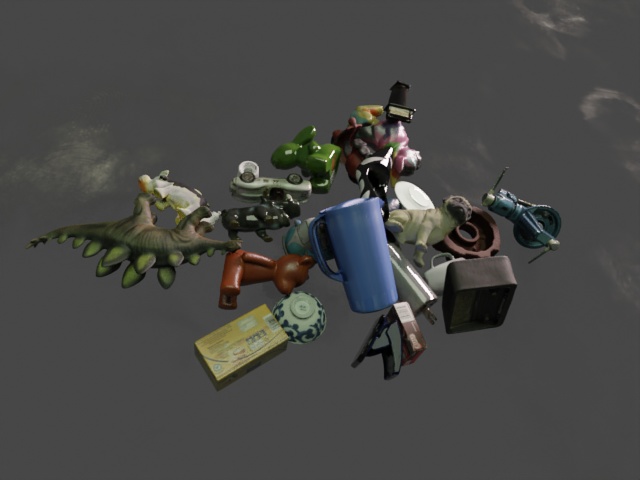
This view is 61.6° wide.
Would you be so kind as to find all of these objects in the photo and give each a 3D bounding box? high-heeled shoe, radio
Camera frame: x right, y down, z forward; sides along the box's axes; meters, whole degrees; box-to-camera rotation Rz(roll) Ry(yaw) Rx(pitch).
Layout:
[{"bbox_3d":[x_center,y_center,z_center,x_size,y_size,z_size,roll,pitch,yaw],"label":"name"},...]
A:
[{"bbox_3d":[0.151,-0.135,1.296,0.086,0.145,0.248,40,71,-32],"label":"high-heeled shoe"},{"bbox_3d":[0.335,0.121,1.148,0.131,0.229,0.073,-8,59,4],"label":"radio"}]

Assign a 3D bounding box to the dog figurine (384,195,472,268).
[{"bbox_3d":[0.250,-0.054,1.292,0.172,0.121,0.190,39,69,12],"label":"dog figurine"}]

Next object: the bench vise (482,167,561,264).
[{"bbox_3d":[0.521,-0.047,1.346,0.223,0.129,0.241,35,20,-17],"label":"bench vise"}]

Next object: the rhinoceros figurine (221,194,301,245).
[{"bbox_3d":[-0.138,-0.052,1.276,0.190,0.073,0.112,-11,39,-9],"label":"rhinoceros figurine"}]

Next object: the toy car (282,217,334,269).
[{"bbox_3d":[-0.003,-0.004,1.254,0.162,0.102,0.109,-9,60,-15],"label":"toy car"}]

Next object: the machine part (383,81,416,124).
[{"bbox_3d":[0.215,-0.370,1.453,0.084,0.039,0.139,7,56,-2],"label":"machine part"}]

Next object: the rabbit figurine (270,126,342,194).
[{"bbox_3d":[-0.040,-0.219,1.384,0.170,0.121,0.159,13,60,15],"label":"rabbit figurine"}]

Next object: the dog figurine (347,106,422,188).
[{"bbox_3d":[0.174,-0.250,1.454,0.192,0.108,0.219,2,59,-11],"label":"dog figurine"}]

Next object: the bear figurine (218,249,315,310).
[{"bbox_3d":[-0.114,0.087,1.166,0.196,0.120,0.132,11,59,-10],"label":"bear figurine"}]

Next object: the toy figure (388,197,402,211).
[{"bbox_3d":[0.140,-0.049,1.341,0.154,0.057,0.064,-36,64,-24],"label":"toy figure"}]

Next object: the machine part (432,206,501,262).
[{"bbox_3d":[0.368,-0.012,1.362,0.179,0.056,0.179,6,55,-9],"label":"machine part"}]

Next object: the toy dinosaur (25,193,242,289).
[{"bbox_3d":[-0.394,0.000,1.156,0.472,0.104,0.198,7,52,13],"label":"toy dinosaur"}]

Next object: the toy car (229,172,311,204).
[{"bbox_3d":[-0.122,-0.124,1.326,0.202,0.073,0.056,0,56,-11],"label":"toy car"}]

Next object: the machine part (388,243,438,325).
[{"bbox_3d":[0.191,0.092,1.243,0.079,0.079,0.243,-24,65,-25],"label":"machine part"}]

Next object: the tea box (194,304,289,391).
[{"bbox_3d":[-0.159,0.217,1.095,0.170,0.068,0.098,-26,64,-24],"label":"tea box"}]

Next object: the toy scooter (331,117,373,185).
[{"bbox_3d":[0.092,-0.241,1.411,0.075,0.135,0.184,-20,64,-25],"label":"toy scooter"}]

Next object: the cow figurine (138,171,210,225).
[{"bbox_3d":[-0.347,-0.112,1.276,0.167,0.068,0.098,38,53,10],"label":"cow figurine"}]

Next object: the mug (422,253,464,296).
[{"bbox_3d":[0.294,0.083,1.270,0.107,0.080,0.109,-14,65,-10],"label":"mug"}]

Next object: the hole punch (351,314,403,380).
[{"bbox_3d":[0.132,0.225,1.115,0.092,0.142,0.116,26,69,8],"label":"hole punch"}]
